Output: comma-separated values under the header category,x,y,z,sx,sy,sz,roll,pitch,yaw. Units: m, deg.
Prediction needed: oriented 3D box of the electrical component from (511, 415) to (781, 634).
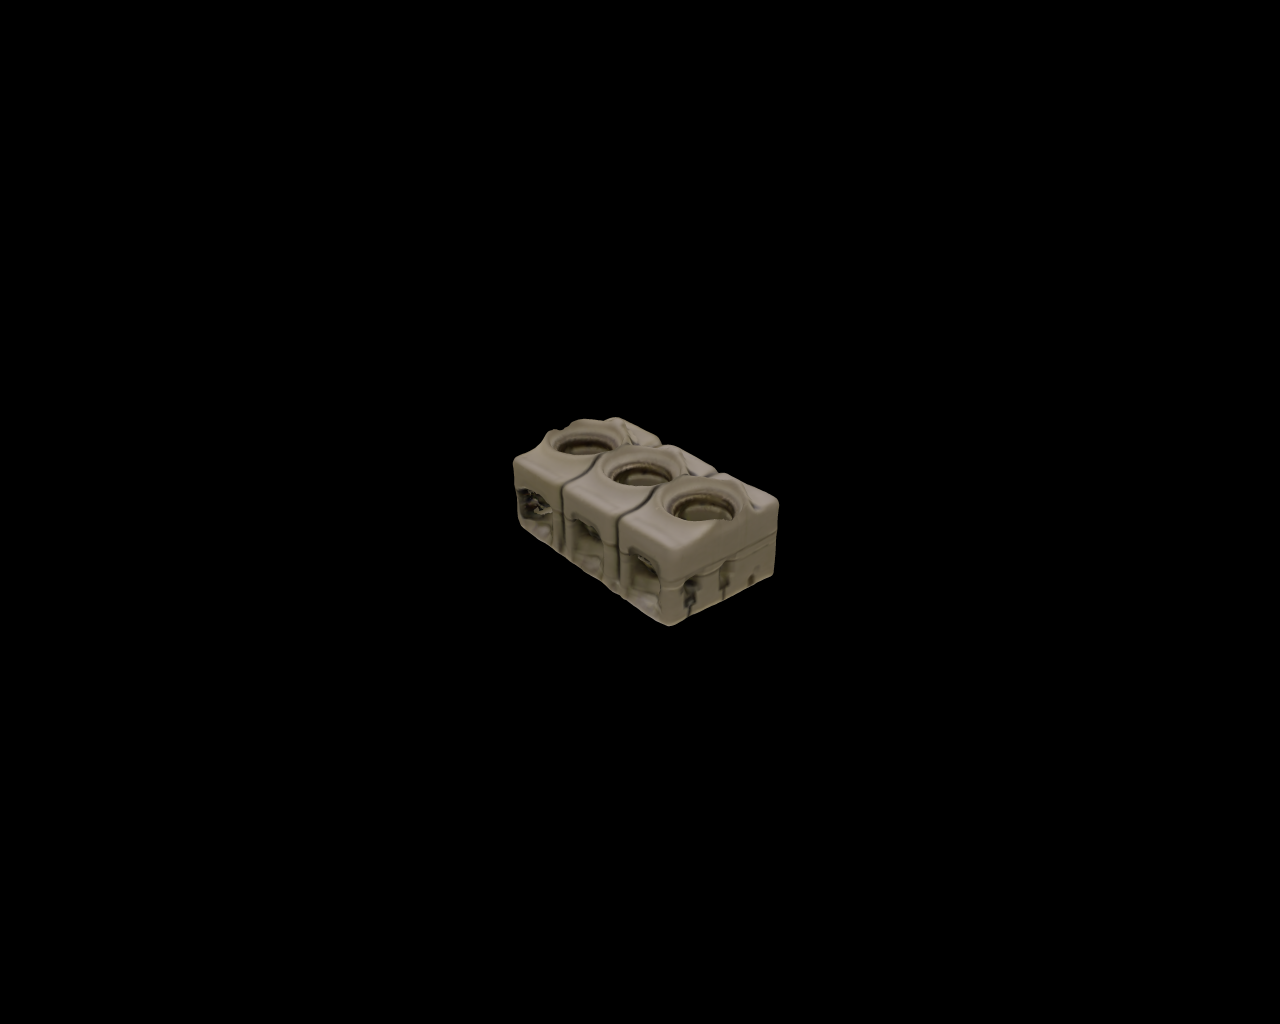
category,x,y,z,sx,sy,sz,roll,pitch,yaw
electrical component,0.001,-0.003,0.650,0.090,0.061,0.150,-24,39,-34
